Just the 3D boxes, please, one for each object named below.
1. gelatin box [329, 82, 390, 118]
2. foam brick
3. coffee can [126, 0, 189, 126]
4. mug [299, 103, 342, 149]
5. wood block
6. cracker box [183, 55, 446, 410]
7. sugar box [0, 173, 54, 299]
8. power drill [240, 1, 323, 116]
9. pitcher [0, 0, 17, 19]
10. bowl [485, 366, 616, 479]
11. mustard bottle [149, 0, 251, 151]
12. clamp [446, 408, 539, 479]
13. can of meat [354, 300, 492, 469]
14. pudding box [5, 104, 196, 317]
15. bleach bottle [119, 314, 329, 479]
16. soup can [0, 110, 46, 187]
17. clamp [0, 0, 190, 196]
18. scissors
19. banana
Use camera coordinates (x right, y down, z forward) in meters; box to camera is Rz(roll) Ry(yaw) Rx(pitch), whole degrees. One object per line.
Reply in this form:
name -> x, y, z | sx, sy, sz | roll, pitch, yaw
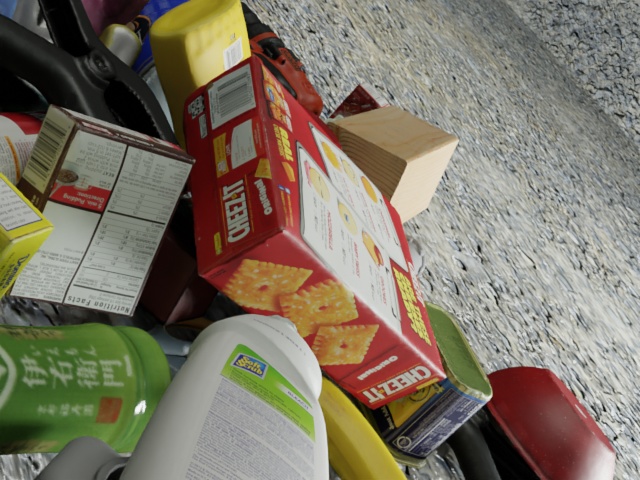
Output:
gelatin box -> 0.056, -0.124, 1.217 | 0.089, 0.073, 0.030 | 45, 24, 4
foam brick -> -0.106, 0.012, 0.711 | 0.078, 0.051, 0.052 | 36, 17, 19
coffee can -> -0.127, -0.158, 0.937 | 0.102, 0.103, 0.140 | 25, 28, -36
mug -> -0.038, -0.083, 0.976 | 0.093, 0.082, 0.117 | 21, 31, -42
wood block -> 0.062, -0.073, 1.091 | 0.090, 0.091, 0.205 | 29, 20, 13
cracker box -> -0.005, 0.001, 0.745 | 0.213, 0.072, 0.164 | 44, 25, -44
sugar box -> -0.231, -0.033, 0.553 | 0.176, 0.093, 0.048 | 46, 22, 7
power drill -> -0.094, -0.205, 1.137 | 0.184, 0.057, 0.187 | 53, 24, 23
pitcher -> -0.308, -0.179, 0.649 | 0.242, 0.145, 0.149 | 21, 65, -47
bowl -> 0.204, 0.163, 0.920 | 0.162, 0.055, 0.162 | 48, 10, -12
mustard bottle -> -0.079, -0.088, 0.840 | 0.096, 0.058, 0.191 | -56, 141, -54
clamp -> 0.125, 0.157, 0.874 | 0.120, 0.039, 0.171 | 31, 25, -53
can of meat -> 0.075, 0.107, 0.816 | 0.057, 0.084, 0.102 | 24, 29, -39
pudding box -> -0.137, -0.014, 0.642 | 0.089, 0.113, 0.039 | 15, 14, -44
bleach bottle -> -0.034, 0.105, 0.512 | 0.102, 0.068, 0.250 | 41, 19, -8
soup can -> -0.201, -0.045, 0.657 | 0.068, 0.069, 0.102 | 47, 23, 11
clamp -> -0.154, -0.113, 0.692 | 0.210, 0.036, 0.164 | 48, 28, -23
scissors -> -0.106, 0.078, 0.654 | 0.096, 0.016, 0.201 | 46, 21, 22
banana -> 0.018, 0.147, 0.714 | 0.198, 0.037, 0.069 | 50, 26, 16
